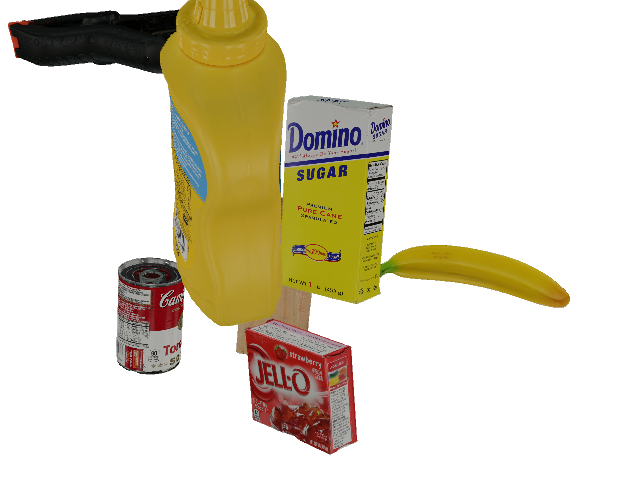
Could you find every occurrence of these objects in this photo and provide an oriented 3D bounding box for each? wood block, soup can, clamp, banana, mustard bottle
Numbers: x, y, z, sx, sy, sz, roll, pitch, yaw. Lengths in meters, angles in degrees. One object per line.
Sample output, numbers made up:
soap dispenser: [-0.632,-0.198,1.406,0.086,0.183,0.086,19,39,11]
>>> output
wood block: [-0.059,0.052,1.480,0.090,0.206,0.090,9,22,6]
soup can: [-0.175,0.077,1.092,0.068,0.102,0.068,5,21,-2]
clamp: [-0.148,-0.152,0.791,0.172,0.039,0.120,10,22,28]
banana: [0.156,0.036,1.100,0.198,0.037,0.069,7,37,10]
mustard bottle: [-0.048,-0.050,0.533,0.058,0.096,0.192,-10,-41,-12]

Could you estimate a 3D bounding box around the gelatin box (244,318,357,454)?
gelatin box: [-0.015,0.102,0.758,0.030,0.073,0.089,-17,21,-39]

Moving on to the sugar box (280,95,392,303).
sugar box: [0.012,-0.039,0.966,0.093,0.176,0.048,11,18,34]
